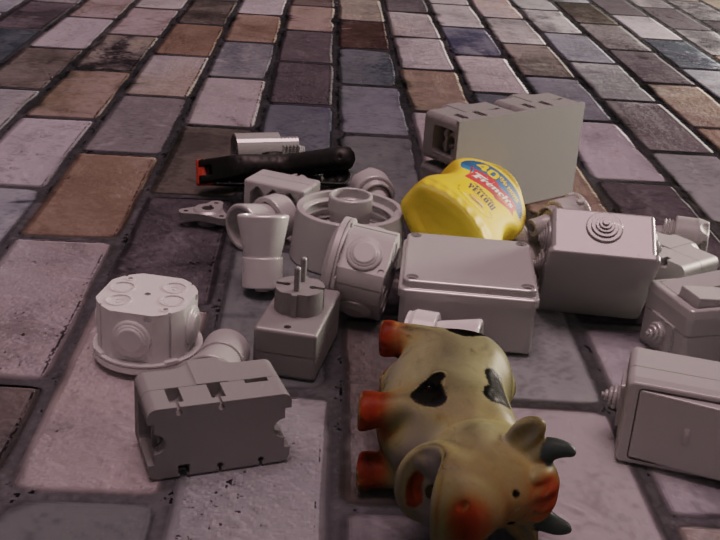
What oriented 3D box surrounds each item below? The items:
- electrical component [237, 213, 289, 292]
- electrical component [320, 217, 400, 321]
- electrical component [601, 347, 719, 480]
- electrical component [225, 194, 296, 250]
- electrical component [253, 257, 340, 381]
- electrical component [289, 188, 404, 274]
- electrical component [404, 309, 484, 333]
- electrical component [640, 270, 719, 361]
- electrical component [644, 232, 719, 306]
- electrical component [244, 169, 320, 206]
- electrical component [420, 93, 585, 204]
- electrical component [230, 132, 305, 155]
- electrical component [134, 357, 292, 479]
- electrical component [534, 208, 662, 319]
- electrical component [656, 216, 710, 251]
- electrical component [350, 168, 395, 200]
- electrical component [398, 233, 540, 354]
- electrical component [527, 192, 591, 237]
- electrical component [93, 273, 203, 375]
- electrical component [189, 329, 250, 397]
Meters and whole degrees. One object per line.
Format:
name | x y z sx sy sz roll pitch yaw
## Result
electrical component | -0.082 -0.014 0.911 0.044 0.065 0.044 1 6 0
electrical component | 0.000 0.000 0.875 0.051 0.080 0.080 14 24 8
electrical component | 0.207 0.095 0.708 0.096 0.061 0.061 10 24 13
electrical component | -0.092 -0.046 1.009 0.045 0.045 0.055 22 29 36
electrical component | -0.046 0.028 0.805 0.047 0.075 0.083 8 24 9
electrical component | -0.010 -0.041 0.992 0.108 0.060 0.108 3 23 -1
electrical component | 0.061 0.054 0.801 0.055 0.045 0.045 9 24 13
electrical component | 0.270 0.038 0.851 0.096 0.061 0.061 -4 24 -17
electrical component | 0.266 0.000 0.954 0.056 0.050 0.089 -13 29 -34
electrical component | -0.069 -0.073 1.073 0.066 0.047 0.077 13 25 20
electrical component | 0.151 -0.126 1.159 0.186 0.105 0.060 -14 29 -35
electrical component | -0.102 -0.133 1.213 0.081 0.043 0.043 -4 24 -18
electrical component | -0.095 0.091 0.683 0.089 0.050 0.055 -5 25 -20
electrical component | 0.196 -0.006 0.894 0.100 0.099 0.048 6 56 4
electrical component | 0.305 -0.032 1.042 0.062 0.043 0.043 9 24 14
electrical component | 0.015 -0.076 1.100 0.043 0.043 0.062 -2 25 -13
electrical component | 0.086 0.017 0.876 0.109 0.056 0.108 5 23 3
electrical component | 0.195 -0.048 1.064 0.062 0.048 0.048 -15 29 -23
electrical component | -0.156 0.040 0.792 0.080 0.051 0.080 3 24 -1
electrical component | -0.099 0.067 0.752 0.044 0.044 0.065 5 19 3
